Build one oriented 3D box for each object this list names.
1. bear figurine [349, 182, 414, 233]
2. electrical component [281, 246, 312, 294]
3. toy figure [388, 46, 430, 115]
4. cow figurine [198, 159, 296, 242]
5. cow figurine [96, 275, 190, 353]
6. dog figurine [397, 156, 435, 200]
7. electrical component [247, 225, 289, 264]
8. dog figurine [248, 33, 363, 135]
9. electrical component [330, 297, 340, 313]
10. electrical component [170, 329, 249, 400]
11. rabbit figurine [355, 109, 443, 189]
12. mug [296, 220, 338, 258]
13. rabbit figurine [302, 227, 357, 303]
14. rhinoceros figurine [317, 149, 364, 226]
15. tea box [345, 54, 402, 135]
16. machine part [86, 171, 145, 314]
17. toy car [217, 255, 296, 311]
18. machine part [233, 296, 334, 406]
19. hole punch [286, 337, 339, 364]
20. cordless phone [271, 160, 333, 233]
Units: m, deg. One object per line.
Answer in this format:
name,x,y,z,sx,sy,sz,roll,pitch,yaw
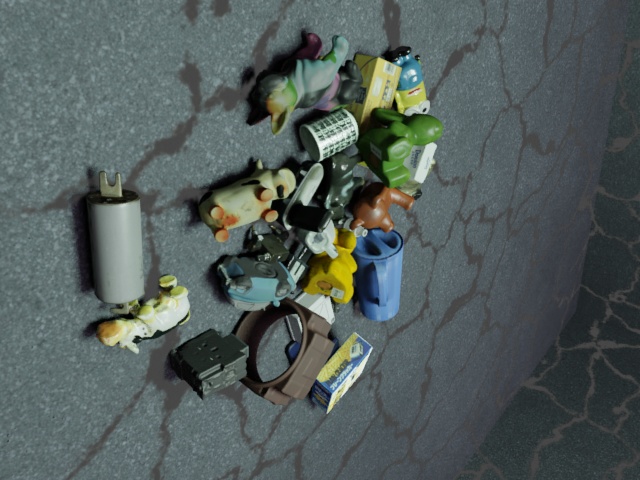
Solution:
bear figurine,0.143,-0.067,1.254,0.120,0.132,0.196,-52,-172,19
electrical component,-0.063,0.053,1.188,0.074,0.048,0.119,36,79,-52
toy figure,0.208,-0.365,1.260,0.089,0.082,0.179,-78,149,-46
cow figurine,-0.132,-0.081,0.996,0.195,0.127,0.085,-26,128,-22
cow figurine,-0.305,0.143,0.941,0.167,0.068,0.098,-34,138,-33
dog figurine,0.237,-0.159,1.337,0.121,0.173,0.190,-48,133,-5
electrical component,-0.104,0.007,1.105,0.102,0.078,0.045,-3,132,-46
dog figurine,-0.033,-0.272,1.011,0.219,0.109,0.191,-52,143,-11
electrical component,0.027,0.132,1.322,0.021,0.063,0.093,-27,127,-38
electrical component,-0.210,0.236,1.059,0.134,0.115,0.058,-25,131,-41
rabbit figurine,0.172,-0.208,1.130,0.170,0.159,0.121,-30,134,-16
mug,-0.002,-0.003,1.117,0.081,0.107,0.109,-33,104,6
rabbit figurine,0.032,0.034,1.244,0.162,0.122,0.173,89,19,-48
rhinoceros figurine,0.044,-0.114,1.185,0.112,0.073,0.190,-52,156,-39
tea box,0.108,-0.309,1.181,0.098,0.068,0.169,3,108,-50
machine part,-0.318,0.010,0.842,0.079,0.079,0.243,-18,121,-44
toy car,-0.137,0.095,1.084,0.161,0.109,0.102,2,126,-41
machine part,-0.088,0.222,1.124,0.087,0.202,0.201,40,78,-47
hole punch,-0.012,0.288,1.344,0.142,0.092,0.115,-45,142,-30
cordless phone,-0.018,-0.084,1.051,0.088,0.184,0.146,36,80,-31
